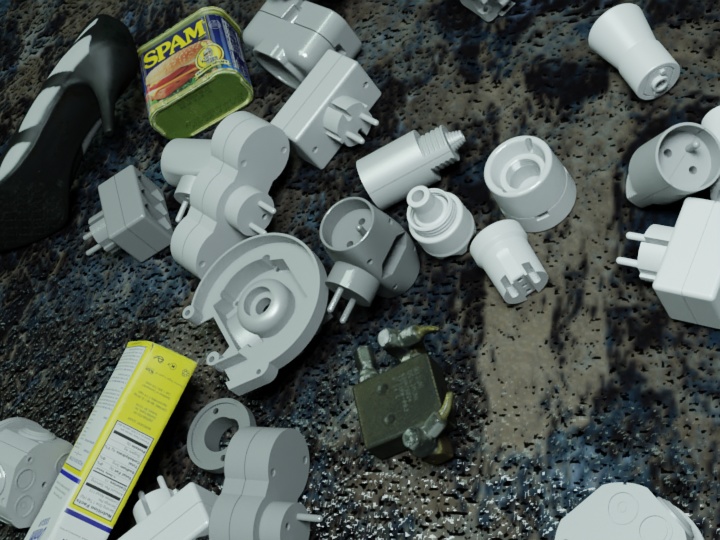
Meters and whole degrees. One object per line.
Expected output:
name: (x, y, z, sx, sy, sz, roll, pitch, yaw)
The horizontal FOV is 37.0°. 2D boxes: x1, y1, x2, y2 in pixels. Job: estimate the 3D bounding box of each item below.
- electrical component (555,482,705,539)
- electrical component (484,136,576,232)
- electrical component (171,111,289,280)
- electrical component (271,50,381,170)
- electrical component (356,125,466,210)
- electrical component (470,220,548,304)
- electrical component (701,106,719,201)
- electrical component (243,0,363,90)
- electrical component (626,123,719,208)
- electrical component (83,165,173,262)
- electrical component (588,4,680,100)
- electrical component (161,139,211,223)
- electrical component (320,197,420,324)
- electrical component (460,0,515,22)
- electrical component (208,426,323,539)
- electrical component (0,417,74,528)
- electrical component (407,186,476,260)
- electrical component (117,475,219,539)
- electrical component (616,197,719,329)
electrical component: (0.152, 0.162, 0.605, 0.080, 0.051, 0.080, -15, 56, 23)
electrical component: (0.119, -0.062, 0.759, 0.055, 0.047, 0.055, -15, 56, 23)
electrical component: (-0.094, -0.051, 0.857, 0.074, 0.052, 0.138, 31, 102, 39)
electrical component: (-0.016, -0.125, 0.877, 0.076, 0.047, 0.083, 33, 83, 39)
electrical component: (0.043, -0.083, 0.819, 0.081, 0.043, 0.043, -27, 52, 15)
electrical component: (0.104, -0.005, 0.741, 0.040, 0.040, 0.046, -34, 57, 9)
electrical component: (0.244, -0.076, 0.697, 0.044, 0.044, 0.065, -17, 51, 22)
electrical component: (-0.054, -0.196, 0.937, 0.095, 0.054, 0.059, 30, 81, 39)
electrical component: (0.199, -0.065, 0.699, 0.043, 0.081, 0.043, 0, 84, -5)
electrical component: (-0.211, -0.040, 0.944, 0.077, 0.047, 0.065, -31, 52, 12)
electrical component: (0.199, -0.154, 0.770, 0.044, 0.044, 0.065, -33, 56, 10)
electrical component: (-0.135, -0.075, 0.921, 0.077, 0.043, 0.079, 7, 67, 33)
electrical component: (0.000, 0.000, 0.774, 0.043, 0.077, 0.079, 17, 73, 36)
electrical component: (0.095, -0.238, 0.867, 0.042, 0.064, 0.081, -43, 51, 2)
electrical component: (-0.058, 0.174, 0.723, 0.074, 0.052, 0.138, -2, 62, 30)
electrical component: (-0.263, 0.159, 0.838, 0.051, 0.080, 0.080, 15, 71, 31)
electrical component: (0.054, -0.038, 0.773, 0.043, 0.062, 0.043, -14, 57, 23)
electrical component: (-0.139, 0.182, 0.770, 0.083, 0.047, 0.075, -39, 50, 6)
electrical component: (0.201, -0.008, 0.678, 0.077, 0.047, 0.065, 13, 71, 36)
